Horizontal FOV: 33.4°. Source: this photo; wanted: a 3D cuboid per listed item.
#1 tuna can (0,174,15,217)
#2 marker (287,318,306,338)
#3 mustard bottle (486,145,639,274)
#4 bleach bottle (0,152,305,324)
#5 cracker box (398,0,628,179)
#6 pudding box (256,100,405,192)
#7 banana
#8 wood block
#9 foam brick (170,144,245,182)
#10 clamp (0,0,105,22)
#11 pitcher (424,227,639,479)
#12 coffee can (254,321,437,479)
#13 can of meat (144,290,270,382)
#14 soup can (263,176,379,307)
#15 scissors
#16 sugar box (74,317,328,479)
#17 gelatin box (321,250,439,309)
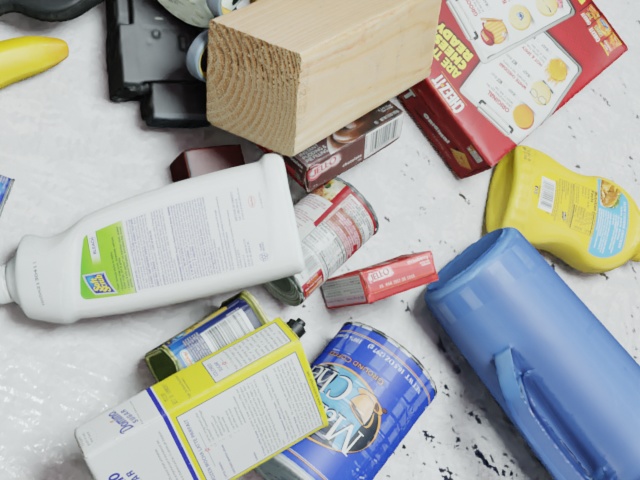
[{"bbox_3d":[-0.266,-0.013,0.821,0.033,0.086,0.086,22,73,-16],"label":"tuna can"},{"bbox_3d":[-0.053,0.113,0.923,0.020,0.020,0.121,46,68,-9],"label":"marker"},{"bbox_3d":[0.259,-0.019,1.054,0.191,0.058,0.096,18,70,-18],"label":"mustard bottle"},{"bbox_3d":[-0.143,0.004,0.847,0.251,0.068,0.102,-11,86,0],"label":"bleach bottle"},{"bbox_3d":[0.173,-0.187,1.042,0.213,0.072,0.164,-39,95,-22],"label":"cracker box"},{"bbox_3d":[0.004,-0.102,0.952,0.113,0.039,0.090,-30,56,-26],"label":"pudding box"},{"bbox_3d":[-0.287,-0.107,0.857,0.069,0.037,0.197,43,68,-20],"label":"banana"},{"bbox_3d":[0.007,-0.156,0.884,0.091,0.090,0.205,24,38,27],"label":"wood block"},{"bbox_3d":[-0.091,-0.038,0.916,0.051,0.053,0.078,-12,87,-24],"label":"foam brick"},{"bbox_3d":[-0.247,-0.207,0.869,0.171,0.039,0.120,8,86,3],"label":"clamp"},{"bbox_3d":[0.204,0.114,0.966,0.145,0.149,0.243,-40,94,-11],"label":"pitcher"},{"bbox_3d":[0.018,0.154,0.899,0.103,0.103,0.140,45,67,-10],"label":"coffee can"},{"bbox_3d":[-0.089,0.090,0.868,0.083,0.102,0.057,-31,90,-22],"label":"can of meat"},{"bbox_3d":[-0.006,0.001,0.935,0.102,0.069,0.068,-43,98,-23],"label":"soup can"},{"bbox_3d":[-0.055,-0.150,0.902,0.016,0.201,0.096,29,82,26],"label":"scissors"},{"bbox_3d":[-0.086,0.140,0.801,0.176,0.048,0.093,-26,123,-12],"label":"sugar box"},{"bbox_3d":[0.051,0.035,0.941,0.073,0.089,0.030,-16,89,-24],"label":"gelatin box"}]
